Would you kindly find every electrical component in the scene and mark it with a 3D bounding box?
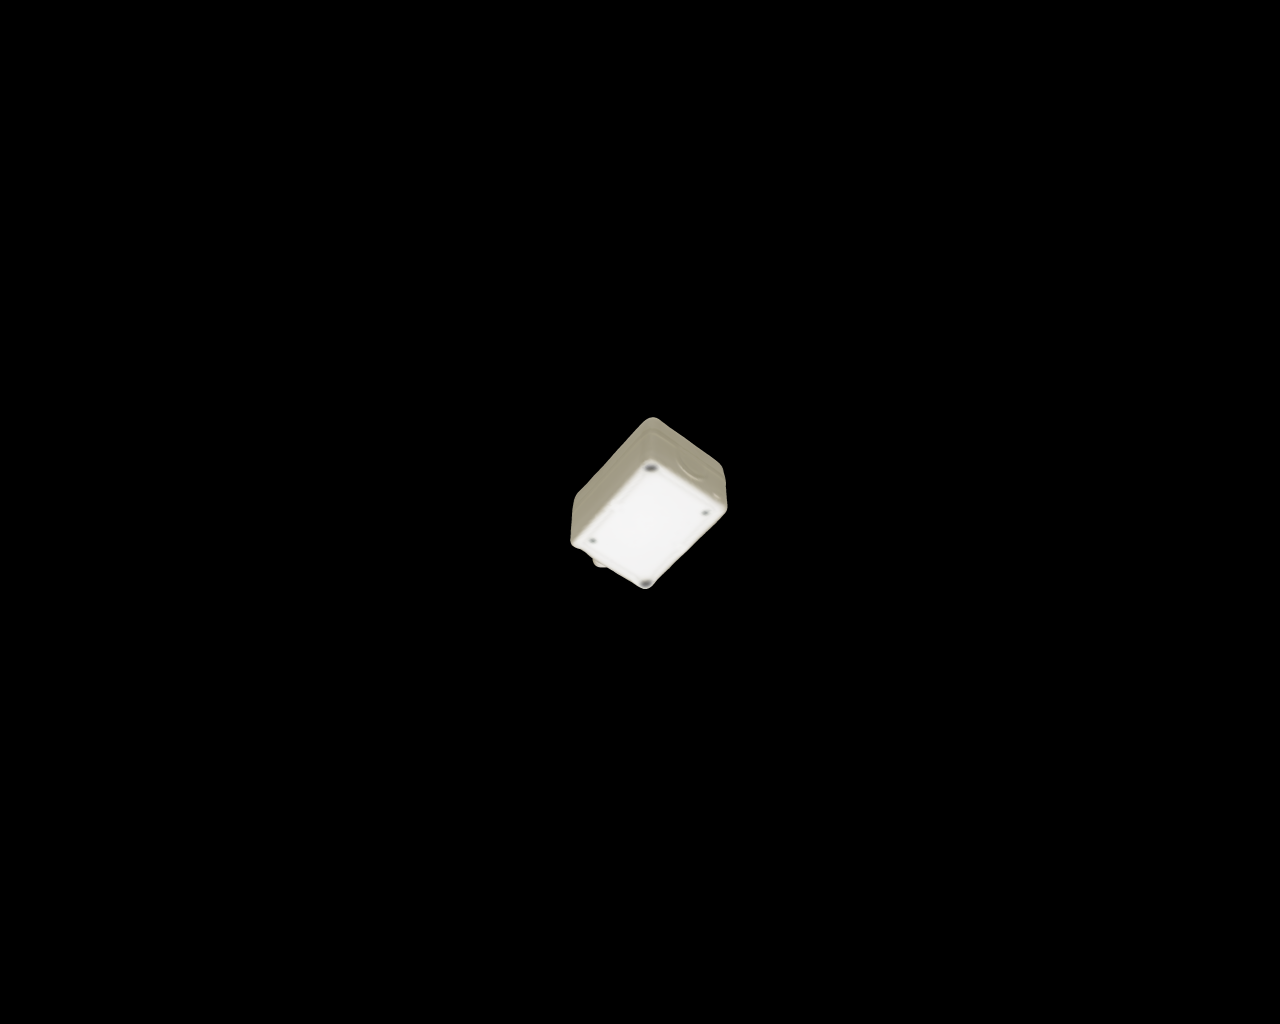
[{"bbox_3d":[0.001,-0.003,0.650,0.061,0.096,0.061,33,28,-20],"label":"electrical component"}]
